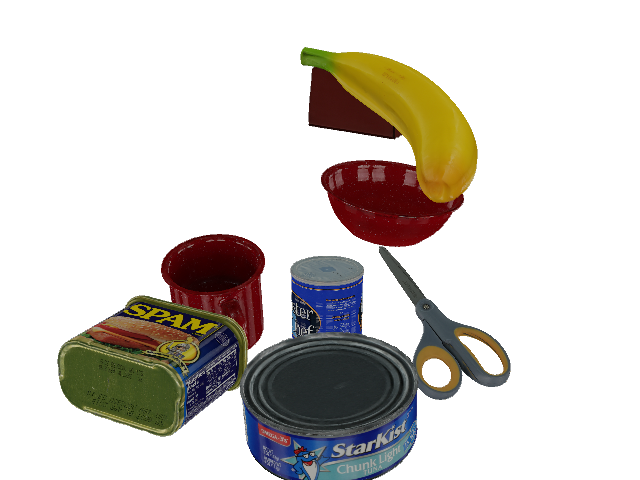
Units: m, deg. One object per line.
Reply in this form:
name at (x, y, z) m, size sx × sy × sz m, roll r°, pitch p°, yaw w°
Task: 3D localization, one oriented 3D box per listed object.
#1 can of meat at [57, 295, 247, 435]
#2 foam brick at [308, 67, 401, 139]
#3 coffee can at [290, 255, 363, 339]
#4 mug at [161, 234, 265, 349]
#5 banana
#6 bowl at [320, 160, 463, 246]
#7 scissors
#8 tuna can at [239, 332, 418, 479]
can of meat at (-0.114, 0.084, 0.722) m, size 0.102 × 0.057 × 0.083 m, roll 12°, pitch 22°, yaw 23°
foam brick at (0.035, -0.119, 0.896) m, size 0.078 × 0.051 × 0.053 m, roll 11°, pitch 20°, yaw 18°
coffee can at (0.009, 0.104, 1.511) m, size 0.103 × 0.140 × 0.103 m, roll 0°, pitch 19°, yaw 0°
mug at (-0.089, 0.059, 0.962) m, size 0.093 × 0.081 × 0.117 m, roll -16°, pitch 37°, yaw -19°
banana at (0.053, -0.074, 0.657) m, size 0.069 × 0.037 × 0.198 m, roll -12°, pitch 34°, yaw -20°
bowl at (0.077, -0.037, 1.202) m, size 0.162 × 0.055 × 0.162 m, roll 6°, pitch 25°, yaw -3°
scissors at (0.091, 0.080, 1.007) m, size 0.096 × 0.016 × 0.202 m, roll -32°, pitch 50°, yaw -25°
tuna can at (0.005, 0.081, 0.518) m, size 0.086 × 0.034 × 0.086 m, roll -3°, pitch 26°, yaw 1°
